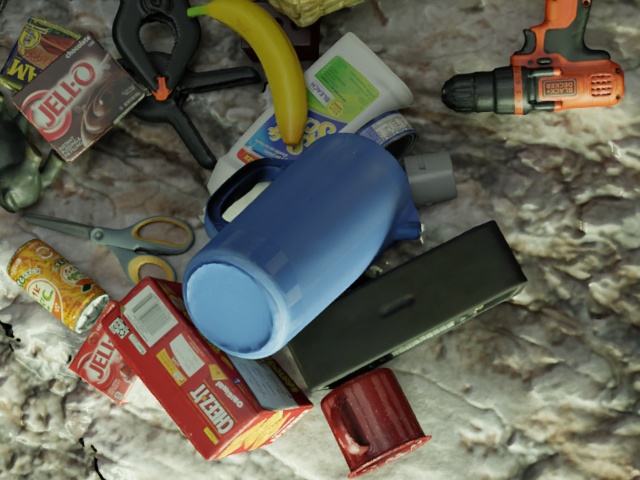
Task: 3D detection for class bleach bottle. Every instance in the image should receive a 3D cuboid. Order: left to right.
[{"bbox_3d":[-0.025,-0.097,1.127,0.251,0.068,0.102,-45,77,4],"label":"bleach bottle"}]

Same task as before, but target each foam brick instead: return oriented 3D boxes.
[{"bbox_3d":[-0.042,-0.225,1.154,0.078,0.051,0.053,-2,81,10],"label":"foam brick"}]

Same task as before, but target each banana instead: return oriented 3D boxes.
[{"bbox_3d":[-0.058,-0.188,1.103,0.070,0.037,0.198,-42,70,18],"label":"banana"}]

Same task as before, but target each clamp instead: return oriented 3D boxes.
[{"bbox_3d":[-0.169,-0.258,1.152,0.164,0.036,0.210,-11,83,-12],"label":"clamp"},{"bbox_3d":[-0.160,-0.149,1.171,0.171,0.039,0.120,15,79,15],"label":"clamp"}]

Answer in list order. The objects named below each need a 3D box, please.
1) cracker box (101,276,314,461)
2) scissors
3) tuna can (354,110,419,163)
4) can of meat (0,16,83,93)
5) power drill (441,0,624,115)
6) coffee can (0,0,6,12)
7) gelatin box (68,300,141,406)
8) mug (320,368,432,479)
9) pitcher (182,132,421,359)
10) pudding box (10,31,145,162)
[{"bbox_3d":[-0.103,0.124,1.029,0.072,0.213,0.164,-42,77,4],"label":"cracker box"},{"bbox_3d":[-0.235,0.014,1.171,0.202,0.016,0.096,-2,81,10],"label":"scissors"},{"bbox_3d":[0.058,-0.094,1.099,0.086,0.086,0.034,-38,76,3],"label":"tuna can"},{"bbox_3d":[-0.298,-0.193,1.193,0.102,0.057,0.084,25,84,12],"label":"can of meat"},{"bbox_3d":[0.212,-0.221,1.082,0.184,0.057,0.188,-2,102,7],"label":"power drill"},{"bbox_3d":[-0.442,-0.305,1.212,0.140,0.102,0.103,36,89,13],"label":"coffee can"},{"bbox_3d":[-0.216,0.121,1.144,0.073,0.030,0.089,33,88,13],"label":"gelatin box"},{"bbox_3d":[0.045,0.179,1.048,0.093,0.117,0.081,-35,71,27],"label":"mug"},{"bbox_3d":[-0.029,0.001,0.990,0.149,0.242,0.145,-21,104,38],"label":"pitcher"},{"bbox_3d":[-0.256,-0.151,1.137,0.113,0.039,0.090,-42,95,-5],"label":"pudding box"}]
